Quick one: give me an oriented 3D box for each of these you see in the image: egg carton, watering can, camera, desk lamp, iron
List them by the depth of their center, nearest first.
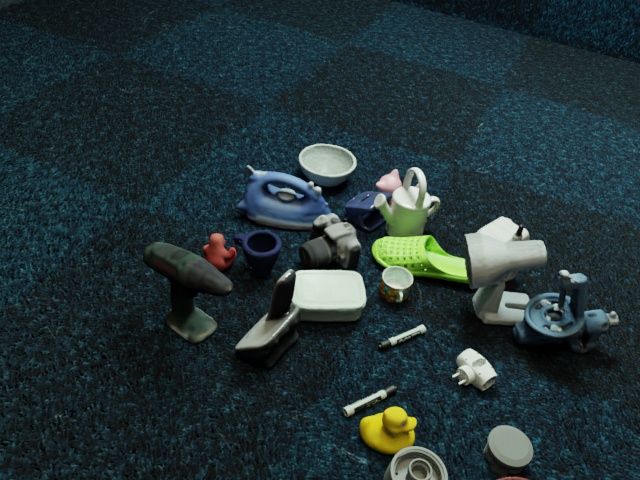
[{"bbox_3d":[0.401,0.081,1.273,0.203,0.213,0.118,5,41,-2],"label":"desk lamp"},{"bbox_3d":[0.013,0.005,1.390,0.137,0.101,0.142,-19,48,-27],"label":"camera"},{"bbox_3d":[0.225,-0.093,1.461,0.173,0.194,0.100,-23,49,-30],"label":"watering can"},{"bbox_3d":[-0.079,-0.114,1.481,0.258,0.141,0.118,10,41,4],"label":"iron"},{"bbox_3d":[0.468,0.003,1.482,0.151,0.069,0.107,-27,51,-33],"label":"egg carton"}]

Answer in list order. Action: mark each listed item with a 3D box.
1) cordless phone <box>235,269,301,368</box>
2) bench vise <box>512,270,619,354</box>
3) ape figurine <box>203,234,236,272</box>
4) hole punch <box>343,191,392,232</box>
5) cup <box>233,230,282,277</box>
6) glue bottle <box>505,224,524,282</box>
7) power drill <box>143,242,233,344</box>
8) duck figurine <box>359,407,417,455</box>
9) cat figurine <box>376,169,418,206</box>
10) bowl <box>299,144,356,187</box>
[{"bbox_3d":[-0.099,0.150,1.144,0.094,0.185,0.148,24,44,18],"label":"cordless phone"},{"bbox_3d":[0.534,0.141,1.220,0.208,0.220,0.121,-9,44,-18],"label":"bench vise"},{"bbox_3d":[-0.238,0.023,1.339,0.077,0.092,0.076,18,42,12],"label":"ape figurine"},{"bbox_3d":[0.125,-0.091,1.523,0.100,0.091,0.109,32,47,26],"label":"hole punch"},{"bbox_3d":[-0.149,0.035,1.337,0.117,0.095,0.092,17,42,11],"label":"cup"},{"bbox_3d":[0.458,0.030,1.371,0.078,0.173,0.037,-14,45,-22],"label":"glue bottle"},{"bbox_3d":[-0.260,0.106,1.153,0.229,0.208,0.076,30,46,24],"label":"power drill"},{"bbox_3d":[0.126,0.336,1.041,0.104,0.086,0.077,9,41,2],"label":"duck figurine"},{"bbox_3d":[0.211,-0.136,1.567,0.128,0.118,0.067,5,41,-2],"label":"cat figurine"},{"bbox_3d":[0.019,-0.203,1.648,0.167,0.075,0.167,4,41,-3],"label":"bowl"}]
